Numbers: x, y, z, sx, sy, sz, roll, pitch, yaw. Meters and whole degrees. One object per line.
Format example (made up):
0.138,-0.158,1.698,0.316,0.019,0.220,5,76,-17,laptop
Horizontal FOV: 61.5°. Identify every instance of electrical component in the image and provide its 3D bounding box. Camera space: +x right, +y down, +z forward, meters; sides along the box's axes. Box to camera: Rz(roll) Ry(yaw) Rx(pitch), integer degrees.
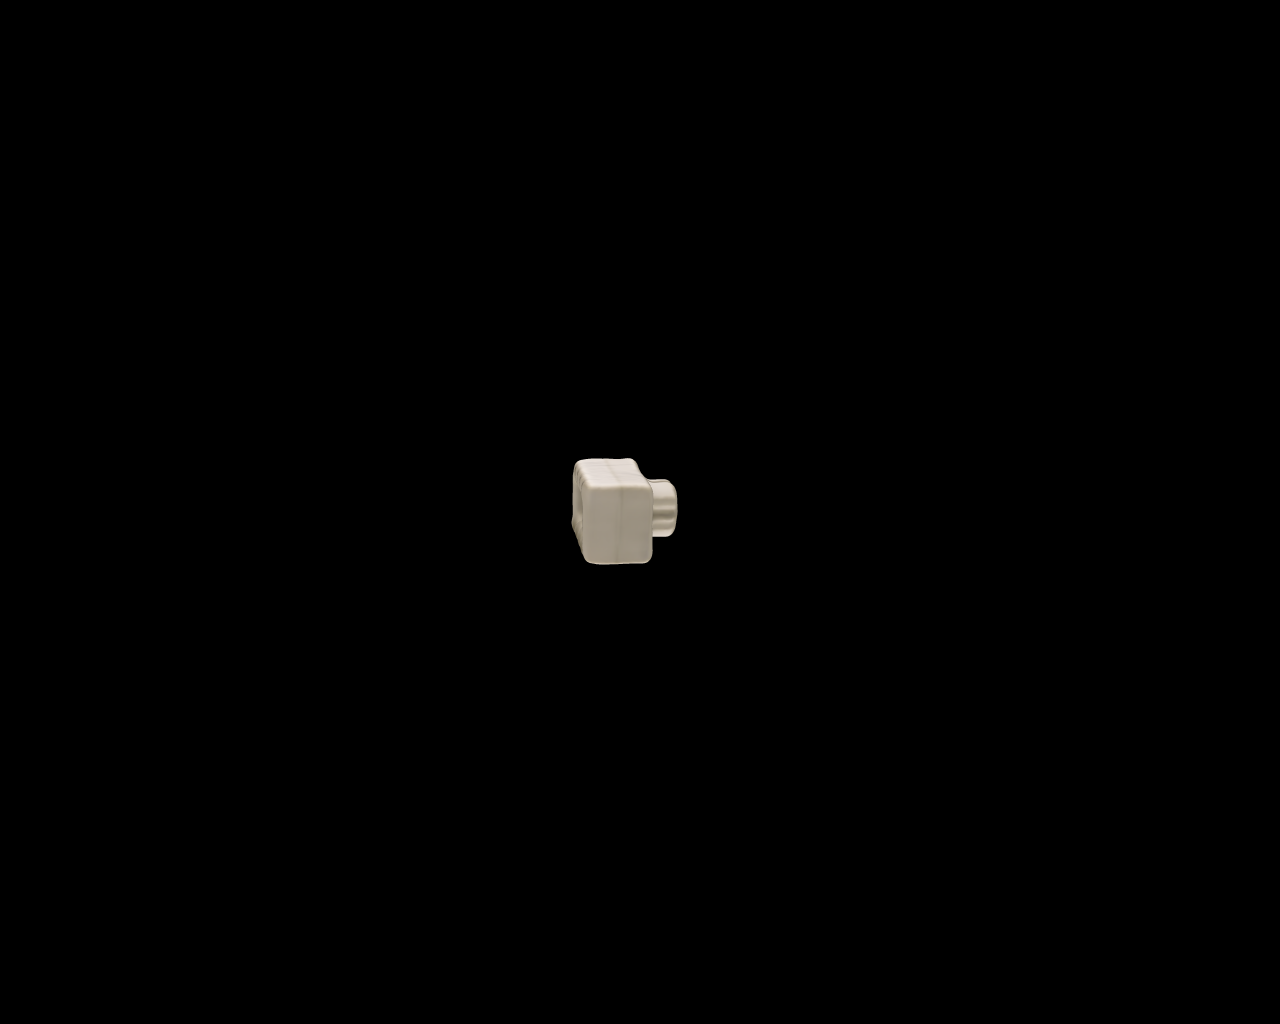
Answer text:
0.001,-0.003,0.650,0.076,0.047,0.083,-2,14,-7,electrical component
